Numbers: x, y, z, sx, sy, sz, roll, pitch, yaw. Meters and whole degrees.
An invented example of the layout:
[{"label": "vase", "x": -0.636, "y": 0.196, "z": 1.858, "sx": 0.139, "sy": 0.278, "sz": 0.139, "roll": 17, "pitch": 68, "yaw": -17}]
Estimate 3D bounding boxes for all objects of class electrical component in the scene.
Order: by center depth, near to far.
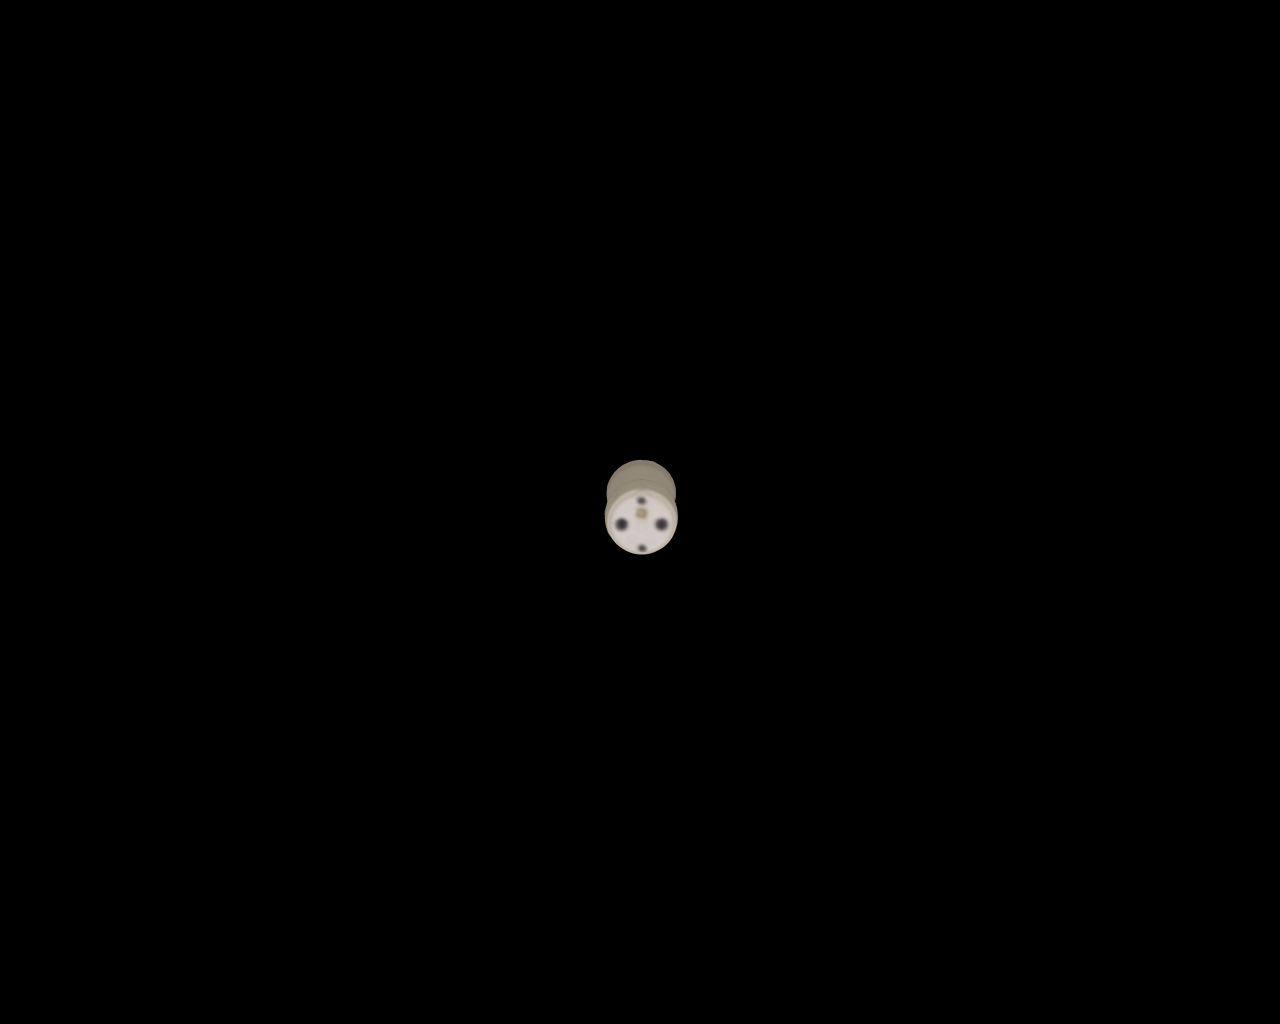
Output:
[{"label": "electrical component", "x": 0.001, "y": -0.003, "z": 0.650, "sx": 0.045, "sy": 0.044, "sz": 0.055, "roll": 0, "pitch": 21, "yaw": 0}]
